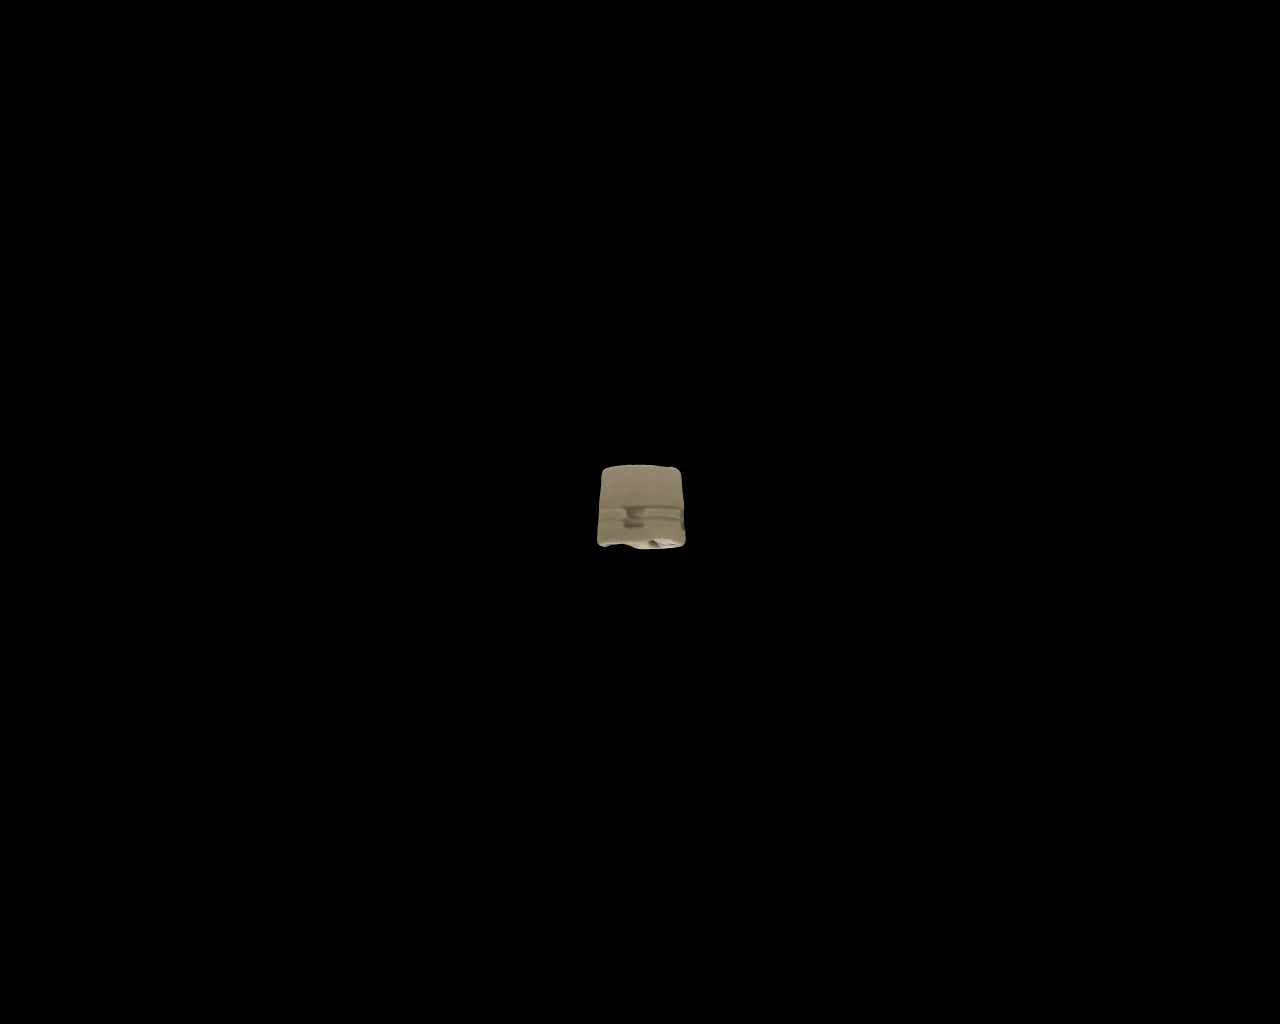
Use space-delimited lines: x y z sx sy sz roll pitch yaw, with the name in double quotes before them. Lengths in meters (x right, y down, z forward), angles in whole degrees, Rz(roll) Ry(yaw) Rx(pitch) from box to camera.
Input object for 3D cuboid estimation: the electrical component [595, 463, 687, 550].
"electrical component" 0.001 -0.003 0.650 0.055 0.047 0.055 0 -7 0
